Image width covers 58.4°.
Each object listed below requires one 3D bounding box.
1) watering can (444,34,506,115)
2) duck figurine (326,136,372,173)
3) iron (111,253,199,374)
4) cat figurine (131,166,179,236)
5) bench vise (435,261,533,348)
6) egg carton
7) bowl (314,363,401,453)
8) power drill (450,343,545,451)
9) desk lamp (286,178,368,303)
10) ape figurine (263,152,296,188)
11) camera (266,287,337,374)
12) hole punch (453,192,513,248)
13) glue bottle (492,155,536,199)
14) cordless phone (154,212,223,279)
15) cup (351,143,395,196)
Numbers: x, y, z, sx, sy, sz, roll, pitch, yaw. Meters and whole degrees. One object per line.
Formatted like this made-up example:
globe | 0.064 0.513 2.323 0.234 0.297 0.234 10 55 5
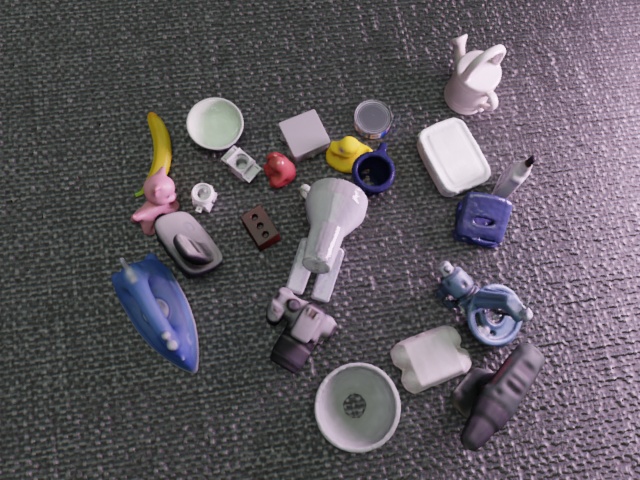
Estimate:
watering can | 0.338 -0.367 1.252 0.173 0.194 0.101 40 77 7
duck figurine | 0.066 -0.195 1.249 0.104 0.086 0.077 4 75 -2
iron | -0.314 0.145 1.112 0.119 0.141 0.258 -32 79 -10
cat figurine | -0.343 -0.083 1.182 0.067 0.118 0.128 37 77 7
bench vise | 0.312 0.127 1.111 0.207 0.220 0.121 27 76 4
egg carton | 0.223 0.238 1.156 0.150 0.069 0.107 -21 78 -8
bowl | 0.070 0.327 1.122 0.167 0.075 0.167 1 76 -3
power drill | 0.319 0.295 1.075 0.075 0.208 0.230 41 77 8
desk lamp | 0.010 0.004 1.129 0.118 0.213 0.203 17 75 2
ape figurine | -0.090 -0.154 1.227 0.076 0.092 0.078 13 75 0
camera | -0.054 0.184 1.138 0.143 0.101 0.137 31 76 5
hole punch | 0.347 -0.041 1.223 0.108 0.091 0.101 12 75 0
glue bottle | 0.416 -0.139 1.209 0.037 0.173 0.078 30 76 5
cordless phone | -0.270 -0.003 1.130 0.094 0.185 0.147 -41 81 -12
cup | 0.114 -0.145 1.234 0.091 0.095 0.118 20 75 2
